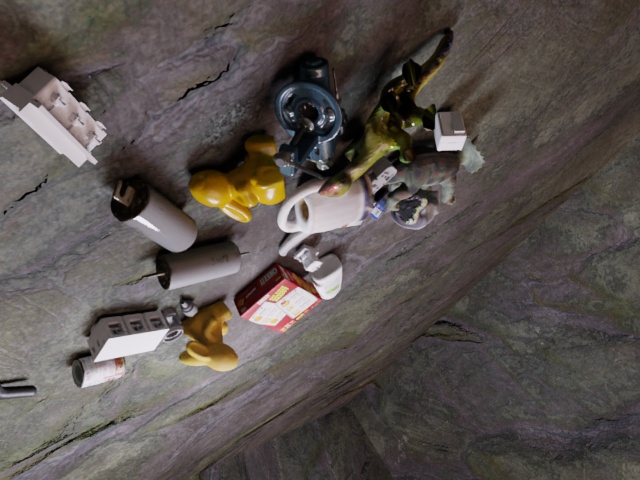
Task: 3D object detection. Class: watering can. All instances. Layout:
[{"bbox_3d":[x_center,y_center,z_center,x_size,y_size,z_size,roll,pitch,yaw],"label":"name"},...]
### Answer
[{"bbox_3d":[0.004,-0.061,1.212,0.225,0.105,0.341,-15,160,-16],"label":"watering can"}]

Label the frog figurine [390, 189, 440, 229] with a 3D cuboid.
[{"bbox_3d":[0.282,-0.094,1.491,0.136,0.123,0.160,-12,179,33],"label":"frog figurine"}]

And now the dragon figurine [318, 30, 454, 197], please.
[{"bbox_3d":[0.123,-0.237,1.028,0.240,0.121,0.418,-21,-149,58],"label":"dragon figurine"}]
